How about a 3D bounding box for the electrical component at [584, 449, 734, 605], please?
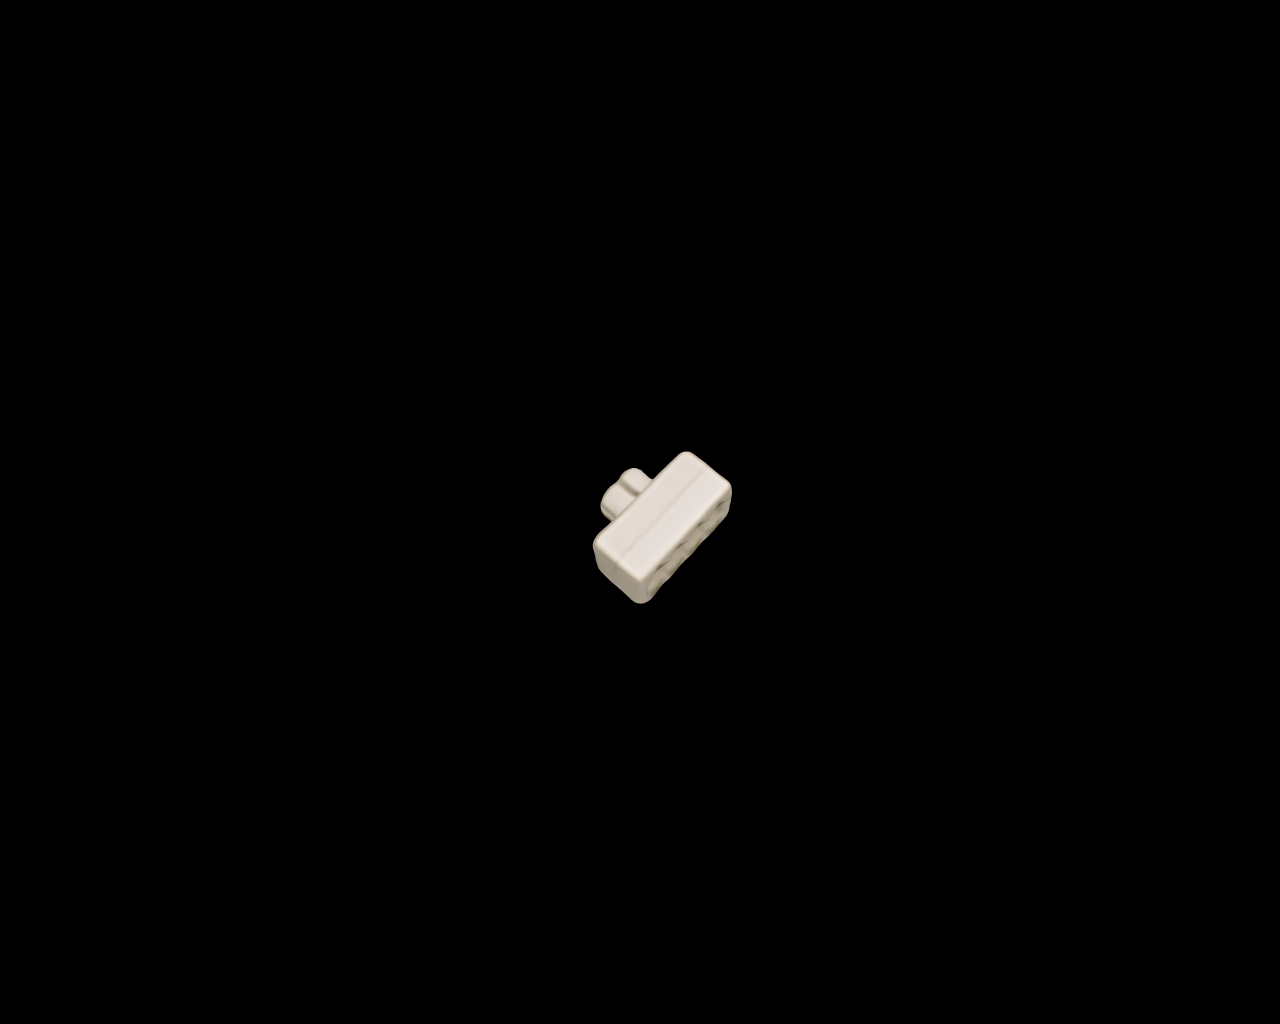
[{"bbox_3d":[0.001,-0.003,0.650,0.076,0.083,0.047,41,-15,14],"label":"electrical component"}]
